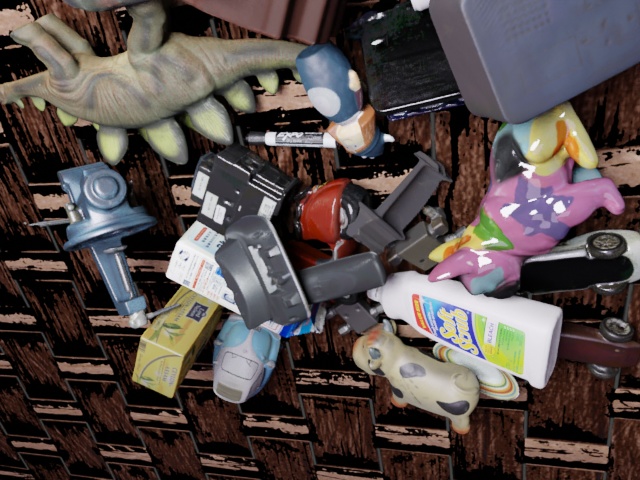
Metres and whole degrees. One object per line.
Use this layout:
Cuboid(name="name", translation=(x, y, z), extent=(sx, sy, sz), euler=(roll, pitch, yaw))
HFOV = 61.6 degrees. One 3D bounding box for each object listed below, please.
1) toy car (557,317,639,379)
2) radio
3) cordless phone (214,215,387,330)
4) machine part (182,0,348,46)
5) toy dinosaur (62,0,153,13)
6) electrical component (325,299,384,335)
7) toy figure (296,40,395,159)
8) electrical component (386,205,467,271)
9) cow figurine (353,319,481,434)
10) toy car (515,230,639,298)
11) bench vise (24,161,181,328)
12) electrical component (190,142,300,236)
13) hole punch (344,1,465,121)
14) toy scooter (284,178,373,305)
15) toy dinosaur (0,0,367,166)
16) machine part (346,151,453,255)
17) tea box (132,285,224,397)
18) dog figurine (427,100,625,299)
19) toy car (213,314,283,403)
Cuboid(name="toy car", translation=(0.318, 0.130, 0.725), extent=(0.202, 0.053, 0.089), euler=(6, 126, 17))
Cuboid(name="radio", translation=(0.228, -0.207, 0.481), extent=(0.230, 0.073, 0.131), euler=(-27, 114, 0))
Cuboid(name="cordless phone", translation=(-0.021, 0.026, 0.662), extent=(0.184, 0.089, 0.146), euler=(-17, 107, 18))
Cuboid(name="machine part", translation=(-0.056, -0.252, 0.534), extent=(0.179, 0.179, 0.056), euler=(22, 122, 2))
Cuboid(name="toy dinosaur", translation=(-0.247, -0.298, 0.509), extent=(0.405, 0.131, 0.192), euler=(48, 159, 7))
Cuboid(name="electrical component", translation=(0.054, 0.106, 0.804), extent=(0.094, 0.021, 0.063), euler=(-34, 106, 30))
Cuboid(name="toy figure", translation=(0.027, -0.148, 0.607), extent=(0.058, 0.064, 0.154), euler=(-41, 123, -8))
Cuboid(name="electrical component", translation=(0.133, -0.002, 0.706), extent=(0.078, 0.045, 0.102), euler=(21, 132, -32))
Cuboid(name="cow figurine", translation=(0.136, 0.192, 0.784), extent=(0.195, 0.085, 0.127), euler=(19, 141, 24))
Cuboid(name="toy car", translation=(0.296, 0.034, 0.673), extent=(0.202, 0.056, 0.073), euler=(-9, 123, 22))
Cuboid(name="bench vise", translation=(-0.291, 0.006, 0.735), extent=(0.224, 0.129, 0.240), euler=(-19, 91, 49))
Cuboid(name="electrical component", translation=(-0.108, -0.061, 0.723), extent=(0.134, 0.058, 0.114), euler=(31, 122, 5))
Cuboid(name="hole punch", translation=(0.110, -0.192, 0.582), extent=(0.142, 0.092, 0.115), euler=(-8, 88, 23))
Cuboid(name="toy scooter", translation=(-0.001, -0.002, 0.724), extent=(0.135, 0.075, 0.183), euler=(15, 120, 26))
Cuboid(name="toy dinosaur", translation=(-0.187, -0.197, 0.646), extent=(0.472, 0.105, 0.198), euler=(-6, 126, 14))
Cuboid(name="machine part", translation=(0.097, -0.044, 0.655), extent=(0.139, 0.039, 0.084), euler=(-47, 131, 5))
Cuboid(name="tea box", translation=(-0.204, 0.135, 0.806), extent=(0.068, 0.170, 0.098), euler=(23, 125, 1))
Cuboid(name="dog figurine", translation=(0.205, -0.036, 0.603), extent=(0.219, 0.108, 0.191), euler=(-32, 102, 19))
Cuboid(name="toy car", translation=(-0.132, 0.206, 0.870), extent=(0.109, 0.103, 0.161), euler=(23, 122, 2))
